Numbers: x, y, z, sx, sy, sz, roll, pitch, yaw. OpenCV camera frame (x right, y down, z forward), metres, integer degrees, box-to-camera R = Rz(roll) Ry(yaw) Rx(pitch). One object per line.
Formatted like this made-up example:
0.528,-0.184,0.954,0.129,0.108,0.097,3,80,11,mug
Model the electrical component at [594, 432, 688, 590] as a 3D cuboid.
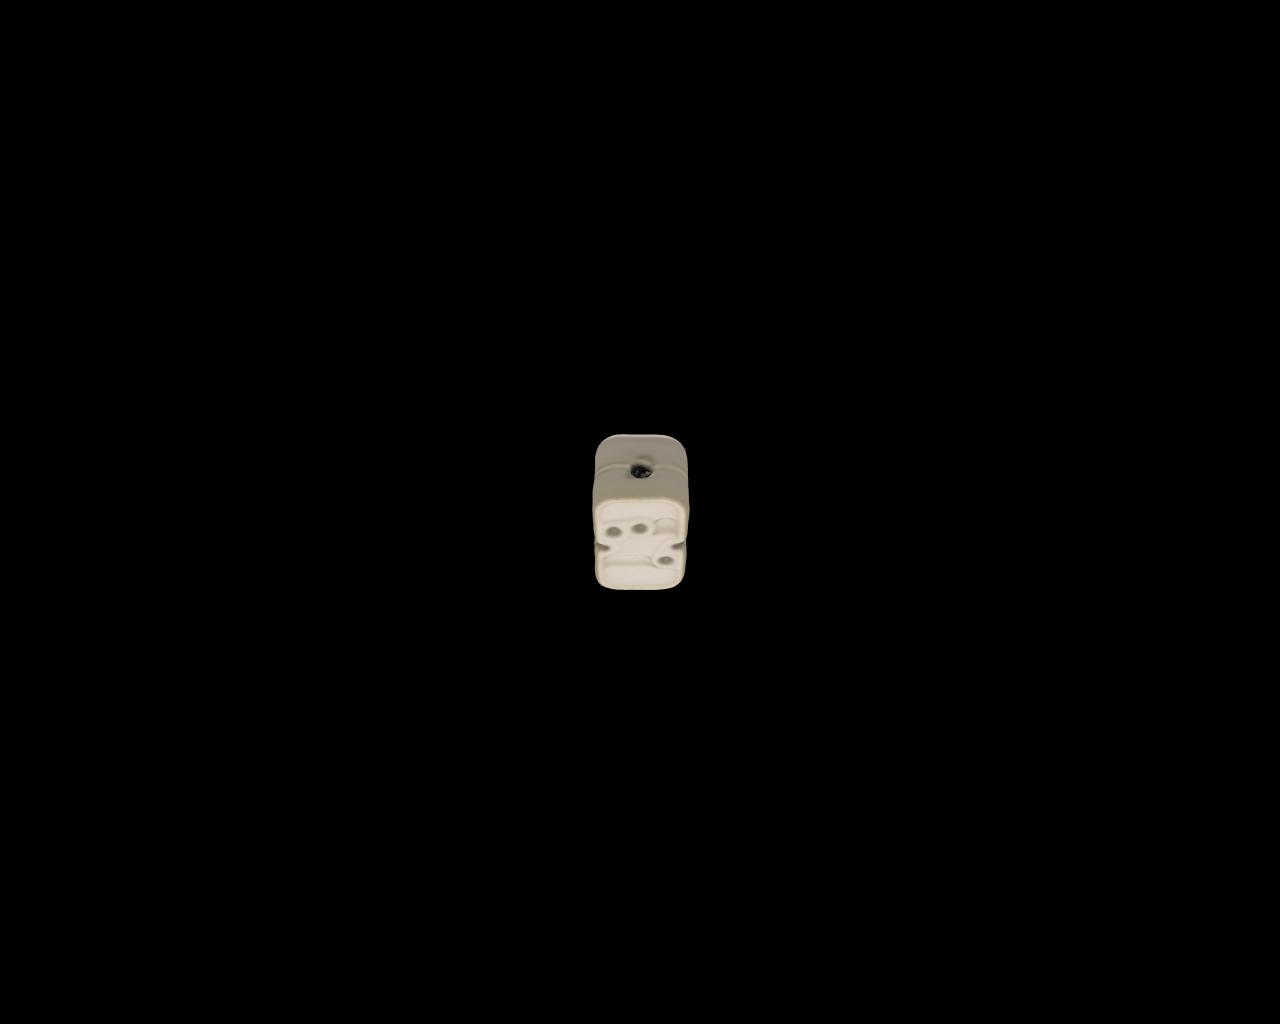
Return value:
0.001,-0.003,0.650,0.054,0.059,0.095,0,-37,0,electrical component
